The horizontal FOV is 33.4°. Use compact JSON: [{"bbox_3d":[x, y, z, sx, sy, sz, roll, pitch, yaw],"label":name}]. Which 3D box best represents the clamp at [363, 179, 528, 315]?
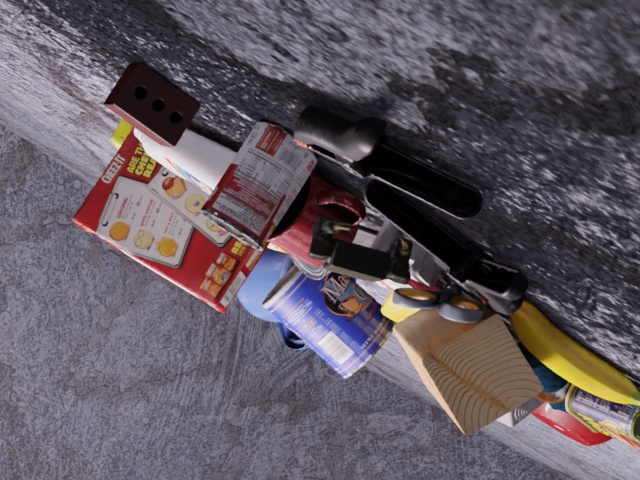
[{"bbox_3d":[0.123,0.017,0.943,0.165,0.036,0.209,37,179,22],"label":"clamp"}]

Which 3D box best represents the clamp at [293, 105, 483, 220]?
[{"bbox_3d":[0.027,-0.068,0.769,0.172,0.039,0.120,25,169,45],"label":"clamp"}]

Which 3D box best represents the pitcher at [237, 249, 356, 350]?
[{"bbox_3d":[-0.032,0.066,1.521,0.149,0.145,0.243,37,169,-12],"label":"pitcher"}]

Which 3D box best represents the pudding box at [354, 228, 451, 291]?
[{"bbox_3d":[0.079,0.027,1.193,0.090,0.039,0.114,38,169,-34],"label":"pudding box"}]

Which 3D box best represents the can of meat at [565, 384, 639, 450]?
[{"bbox_3d":[0.327,0.186,1.150,0.084,0.057,0.102,20,168,46],"label":"can of meat"}]

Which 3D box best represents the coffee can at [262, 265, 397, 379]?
[{"bbox_3d":[0.012,0.091,1.345,0.140,0.102,0.103,42,172,-5],"label":"coffee can"}]

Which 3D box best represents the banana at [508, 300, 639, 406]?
[{"bbox_3d":[0.252,0.113,1.073,0.197,0.037,0.070,33,155,-17],"label":"banana"}]

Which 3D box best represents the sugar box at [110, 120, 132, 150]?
[{"bbox_3d":[-0.231,-0.118,1.483,0.093,0.048,0.176,30,176,-1],"label":"sugar box"}]

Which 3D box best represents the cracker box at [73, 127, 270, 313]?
[{"bbox_3d":[-0.165,-0.033,1.310,0.214,0.164,0.072,30,171,12],"label":"cracker box"}]

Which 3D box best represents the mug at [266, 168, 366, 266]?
[{"bbox_3d":[-0.006,-0.027,1.034,0.117,0.093,0.081,-11,149,40],"label":"mug"}]

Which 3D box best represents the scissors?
[{"bbox_3d":[0.114,0.055,1.083,0.096,0.016,0.202,10,-174,-4],"label":"scissors"}]

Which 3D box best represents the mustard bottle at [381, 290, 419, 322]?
[{"bbox_3d":[0.169,0.109,1.280,0.191,0.058,0.096,31,160,5],"label":"mustard bottle"}]

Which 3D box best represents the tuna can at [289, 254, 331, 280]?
[{"bbox_3d":[-0.008,0.002,1.251,0.086,0.033,0.086,41,148,32],"label":"tuna can"}]

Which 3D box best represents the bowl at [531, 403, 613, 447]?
[{"bbox_3d":[0.329,0.226,1.410,0.162,0.055,0.162,32,173,4],"label":"bowl"}]

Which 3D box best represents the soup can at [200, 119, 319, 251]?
[{"bbox_3d":[-0.054,-0.051,0.975,0.068,0.102,0.068,31,173,4],"label":"soup can"}]

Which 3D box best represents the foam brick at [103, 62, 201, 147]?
[{"bbox_3d":[-0.170,-0.136,1.080,0.078,0.053,0.051,35,172,-24],"label":"foam brick"}]

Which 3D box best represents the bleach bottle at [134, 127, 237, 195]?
[{"bbox_3d":[-0.116,-0.077,1.219,0.251,0.068,0.102,30,172,31],"label":"bleach bottle"}]

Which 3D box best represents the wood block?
[{"bbox_3d":[0.147,0.122,1.117,0.091,0.090,0.206,59,179,-6],"label":"wood block"}]
